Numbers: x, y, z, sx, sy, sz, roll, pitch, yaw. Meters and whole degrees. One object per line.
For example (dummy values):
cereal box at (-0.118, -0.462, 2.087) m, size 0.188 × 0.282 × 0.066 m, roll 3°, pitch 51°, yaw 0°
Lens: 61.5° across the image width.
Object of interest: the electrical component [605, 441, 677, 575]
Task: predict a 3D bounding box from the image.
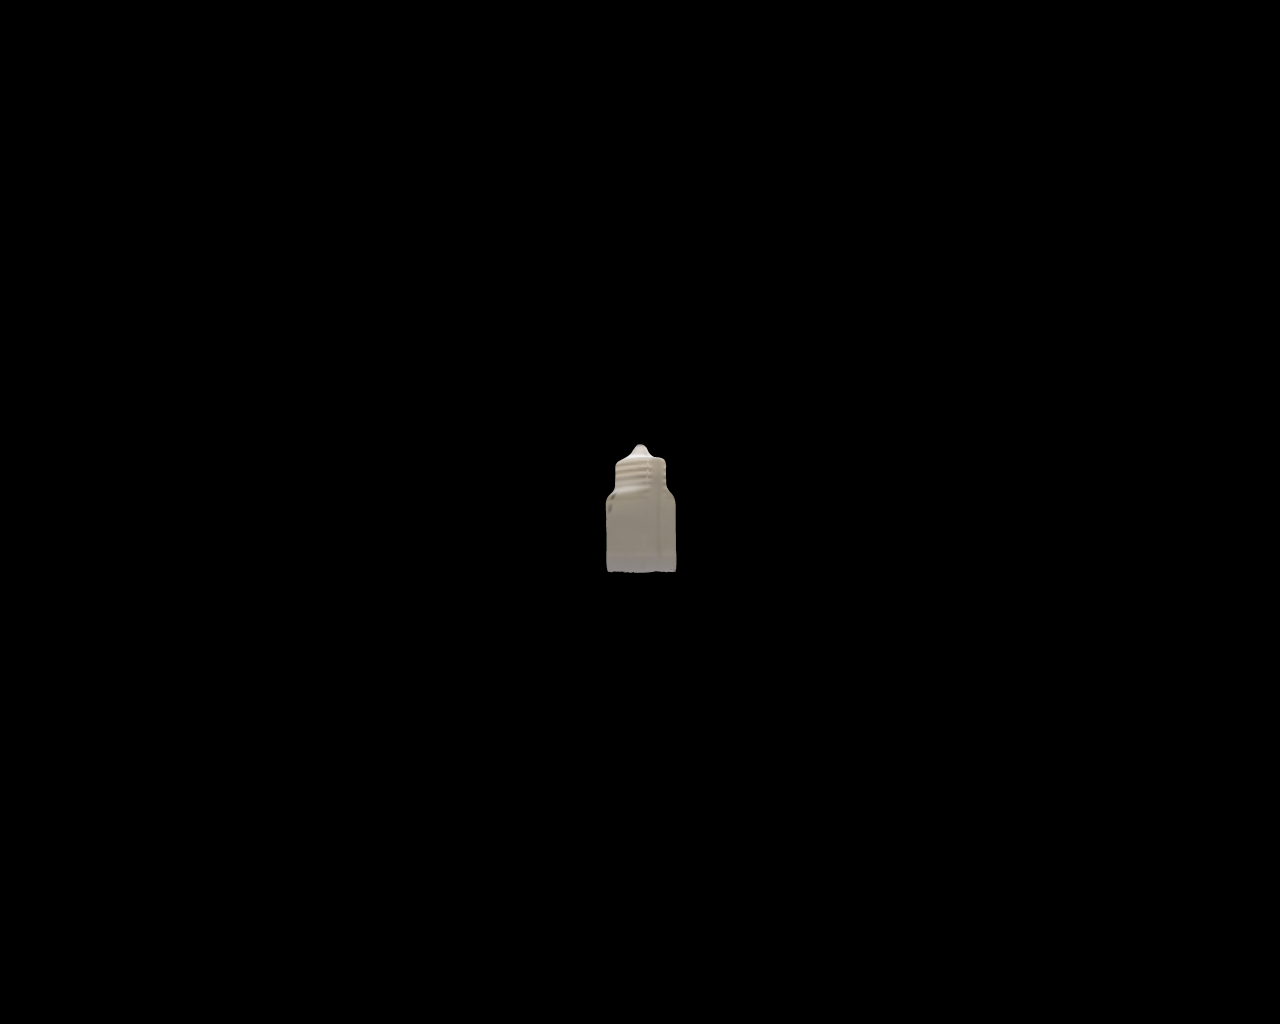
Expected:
electrical component at (0.001, -0.003, 0.650) m, size 0.043 × 0.081 × 0.043 m, roll 0°, pitch -3°, yaw 0°
